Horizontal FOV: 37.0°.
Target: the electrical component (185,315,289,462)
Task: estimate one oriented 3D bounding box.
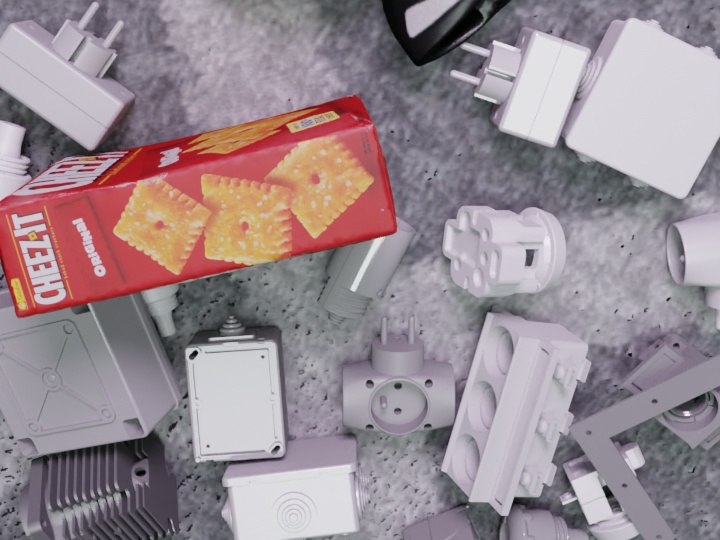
[{"bbox_3d":[-0.084,0.077,0.739,0.062,0.061,0.096,-4,98,-1],"label":"electrical component"}]

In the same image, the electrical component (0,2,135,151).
[{"bbox_3d":[-0.179,-0.132,0.680,0.083,0.047,0.075,36,101,-11],"label":"electrical component"}]

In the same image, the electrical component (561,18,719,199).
[{"bbox_3d":[0.187,-0.106,0.698,0.100,0.048,0.099,24,104,-8],"label":"electrical component"}]

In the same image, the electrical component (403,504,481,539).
[{"bbox_3d":[0.071,0.233,0.784,0.061,0.061,0.096,-23,105,5],"label":"electrical component"}]

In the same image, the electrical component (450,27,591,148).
[{"bbox_3d":[0.097,-0.124,0.691,0.077,0.047,0.065,17,105,-6],"label":"electrical component"}]

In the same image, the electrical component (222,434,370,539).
[{"bbox_3d":[-0.044,0.150,0.739,0.100,0.099,0.048,-7,94,0],"label":"electrical component"}]

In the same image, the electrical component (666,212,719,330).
[{"bbox_3d":[0.254,0.003,0.734,0.077,0.043,0.079,-7,106,0],"label":"electrical component"}]

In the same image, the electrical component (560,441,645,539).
[{"bbox_3d":[0.180,0.162,0.777,0.066,0.048,0.055,-24,98,5],"label":"electrical component"}]

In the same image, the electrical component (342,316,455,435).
[{"bbox_3d":[0.026,0.070,0.745,0.077,0.044,0.079,0,106,-2],"label":"electrical component"}]

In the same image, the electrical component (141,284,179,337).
[{"bbox_3d":[-0.139,0.016,0.730,0.035,0.035,0.061,-14,109,2],"label":"electrical component"}]

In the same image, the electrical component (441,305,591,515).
[{"bbox_3d":[0.108,0.096,0.744,0.063,0.079,0.121,7,107,-26],"label":"electrical component"}]

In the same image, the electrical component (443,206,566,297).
[{"bbox_3d":[0.098,-0.013,0.712,0.057,0.078,0.058,-1,107,-23],"label":"electrical component"}]

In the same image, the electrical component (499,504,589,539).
[{"bbox_3d":[0.135,0.197,0.786,0.062,0.048,0.048,5,106,-10],"label":"electrical component"}]

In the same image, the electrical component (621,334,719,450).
[{"bbox_3d":[0.224,0.081,0.744,0.081,0.063,0.042,37,115,-11],"label":"electrical component"}]

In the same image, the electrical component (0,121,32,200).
[{"bbox_3d":[-0.235,-0.065,0.700,0.048,0.048,0.062,19,98,-7],"label":"electrical component"}]

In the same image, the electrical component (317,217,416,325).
[{"bbox_3d":[0.000,0.000,0.725,0.043,0.043,0.081,25,103,-9],"label":"electrical component"}]

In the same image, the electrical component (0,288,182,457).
[{"bbox_3d":[-0.190,0.060,0.713,0.109,0.056,0.108,-13,107,24],"label":"electrical component"}]
